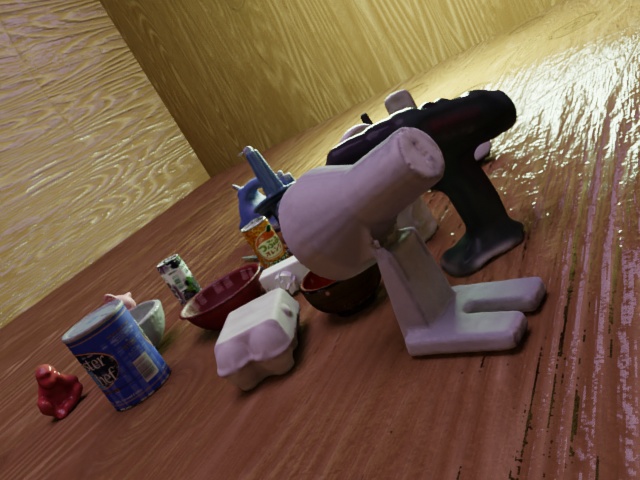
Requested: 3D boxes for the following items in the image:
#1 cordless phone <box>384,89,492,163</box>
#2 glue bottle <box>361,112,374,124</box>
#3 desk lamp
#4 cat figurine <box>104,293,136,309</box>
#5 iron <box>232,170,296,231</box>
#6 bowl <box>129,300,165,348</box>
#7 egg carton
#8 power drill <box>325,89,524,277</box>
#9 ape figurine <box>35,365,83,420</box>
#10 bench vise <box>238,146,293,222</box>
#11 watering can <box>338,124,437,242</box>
[{"bbox_3d":[0.209,-0.201,1.035,0.147,0.185,0.094,-30,16,1],"label":"cordless phone"},{"bbox_3d":[0.125,-0.171,1.117,0.078,0.173,0.037,-20,19,33],"label":"glue bottle"},{"bbox_3d":[0.082,0.002,0.574,0.202,0.214,0.118,-15,22,44],"label":"desk lamp"},{"bbox_3d":[-0.415,0.166,1.162,0.128,0.118,0.067,-41,18,-33],"label":"cat figurine"},{"bbox_3d":[-0.109,-0.107,1.413,0.257,0.141,0.119,-17,20,40],"label":"iron"},{"bbox_3d":[-0.349,0.187,1.057,0.167,0.075,0.167,-28,15,9],"label":"bowl"},{"bbox_3d":[-0.076,0.126,0.750,0.107,0.069,0.150,-28,16,10],"label":"egg carton"},{"bbox_3d":[0.147,-0.068,0.684,0.230,0.209,0.075,-32,16,-6],"label":"power drill"},{"bbox_3d":[-0.468,0.261,1.010,0.078,0.092,0.076,-37,17,-22],"label":"ape figurine"},{"bbox_3d":[-0.085,-0.108,1.223,0.122,0.220,0.206,-37,17,-24],"label":"bench vise"},{"bbox_3d":[0.085,-0.079,0.864,0.172,0.194,0.101,-15,22,44],"label":"watering can"}]
